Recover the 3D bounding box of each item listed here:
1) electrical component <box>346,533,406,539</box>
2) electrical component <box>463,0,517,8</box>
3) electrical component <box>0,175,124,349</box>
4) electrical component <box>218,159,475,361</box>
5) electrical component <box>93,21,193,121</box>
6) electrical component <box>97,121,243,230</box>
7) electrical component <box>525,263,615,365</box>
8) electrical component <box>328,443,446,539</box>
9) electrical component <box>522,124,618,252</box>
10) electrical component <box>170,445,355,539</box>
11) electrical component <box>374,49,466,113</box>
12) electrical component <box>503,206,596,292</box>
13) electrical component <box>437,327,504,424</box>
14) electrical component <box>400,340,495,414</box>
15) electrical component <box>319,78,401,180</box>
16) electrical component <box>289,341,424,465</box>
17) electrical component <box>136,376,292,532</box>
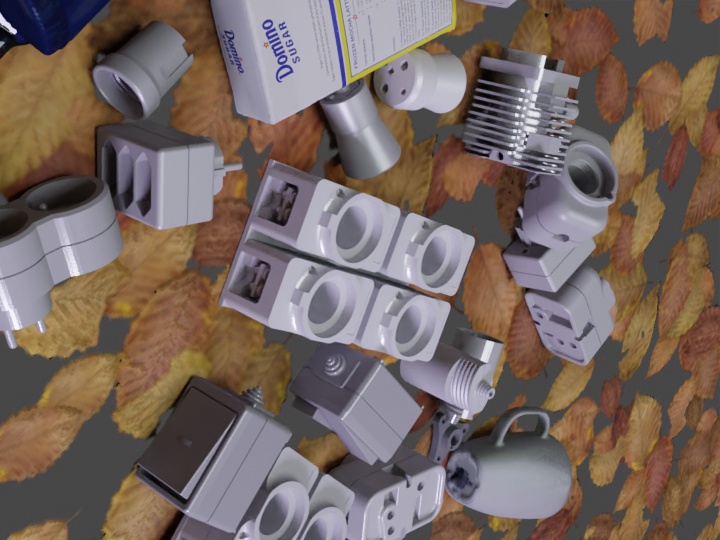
[{"bbox_3d":[0.008,0.225,0.908,0.065,0.044,0.044,-23,123,-45],"label":"electrical component"},{"bbox_3d":[0.094,-0.242,0.783,0.056,0.050,0.089,-43,133,-26],"label":"electrical component"},{"bbox_3d":[-0.191,0.008,0.588,0.138,0.052,0.073,-31,128,-34],"label":"electrical component"},{"bbox_3d":[0.000,0.000,0.783,0.186,0.060,0.105,17,95,-49],"label":"electrical component"},{"bbox_3d":[-0.123,-0.115,0.617,0.046,0.040,0.040,-52,137,-26],"label":"electrical component"},{"bbox_3d":[-0.106,-0.060,0.639,0.077,0.066,0.047,-15,117,-43],"label":"electrical component"},{"bbox_3d":[0.203,0.036,1.021,0.059,0.054,0.095,-48,136,-21],"label":"electrical component"},{"bbox_3d":[0.016,0.182,0.882,0.095,0.059,0.053,-14,117,-43],"label":"electrical component"},{"bbox_3d":[0.178,-0.071,0.910,0.054,0.059,0.095,19,63,-19],"label":"electrical component"},{"bbox_3d":[-0.086,0.221,0.776,0.105,0.060,0.186,46,67,-47],"label":"electrical component"},{"bbox_3d":[0.043,-0.138,0.780,0.055,0.045,0.045,-4,110,-46],"label":"electrical component"},{"bbox_3d":[0.161,-0.032,0.953,0.066,0.047,0.076,-44,121,-24],"label":"electrical component"},{"bbox_3d":[0.092,0.095,0.937,0.043,0.043,0.081,12,98,-49],"label":"electrical component"},{"bbox_3d":[0.077,0.087,0.889,0.043,0.081,0.043,-22,122,-40],"label":"electrical component"},{"bbox_3d":[-0.002,-0.102,0.751,0.044,0.044,0.065,-44,130,-24],"label":"electrical component"},{"bbox_3d":[-0.007,0.098,0.818,0.061,0.062,0.096,-54,138,-15],"label":"electrical component"},{"bbox_3d":[-0.098,0.117,0.730,0.061,0.062,0.096,40,77,-48],"label":"electrical component"}]
